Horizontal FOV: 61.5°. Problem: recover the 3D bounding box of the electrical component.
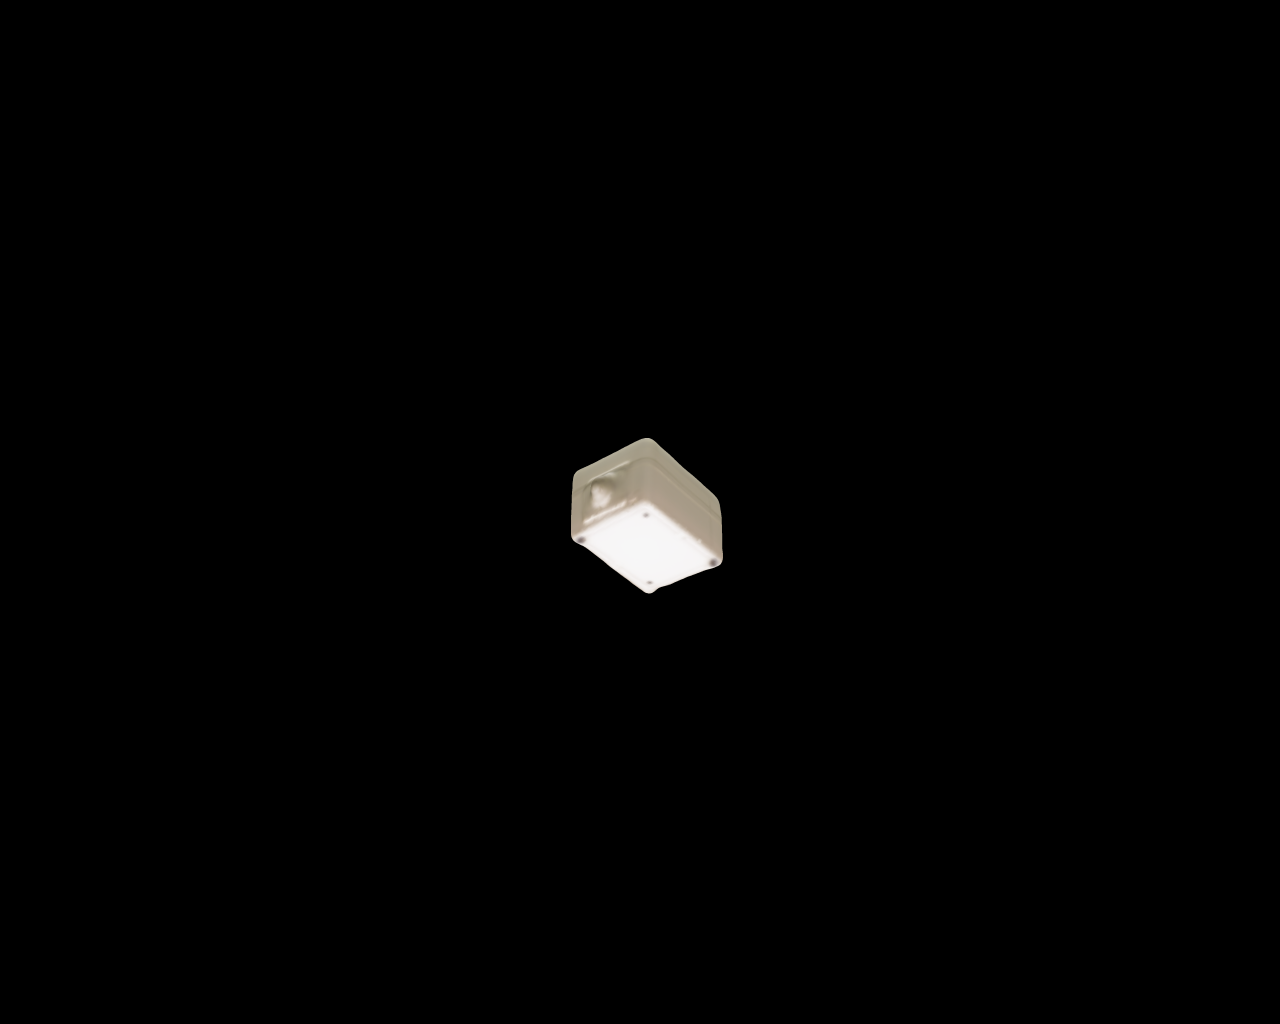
[{"bbox_3d":[0.001,-0.003,0.650,0.061,0.061,0.096,-25,-44,28],"label":"electrical component"}]
